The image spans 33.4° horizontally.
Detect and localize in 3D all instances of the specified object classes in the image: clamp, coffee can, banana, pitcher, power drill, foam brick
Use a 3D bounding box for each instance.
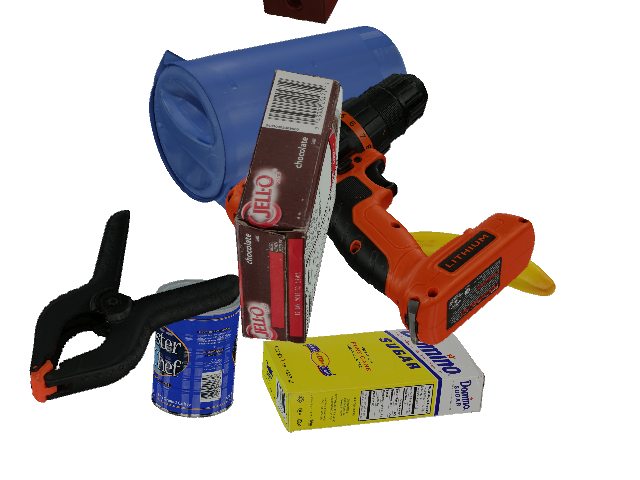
[{"bbox_3d":[-0.155,0.045,0.780,0.120,0.039,0.171,33,49,26],"label":"clamp"},{"bbox_3d":[-0.152,0.130,1.305,0.103,0.140,0.103,5,18,-2],"label":"coffee can"},{"bbox_3d":[0.140,0.022,1.088,0.198,0.037,0.069,6,43,12],"label":"banana"},{"bbox_3d":[-0.030,-0.124,1.040,0.242,0.149,0.145,-21,32,-32],"label":"pitcher"},{"bbox_3d":[0.054,-0.028,0.744,0.184,0.057,0.188,-39,56,-20],"label":"power drill"},{"bbox_3d":[-0.014,-0.213,0.811,0.053,0.051,0.078,12,-35,13],"label":"foam brick"}]

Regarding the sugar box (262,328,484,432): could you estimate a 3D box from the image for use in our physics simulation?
[{"bbox_3d":[0.044,0.118,0.935,0.176,0.048,0.093,-6,26,-15],"label":"sugar box"}]

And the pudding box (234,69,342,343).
[{"bbox_3d":[-0.016,-0.017,0.550,0.039,0.113,0.090,9,-41,5],"label":"pudding box"}]
